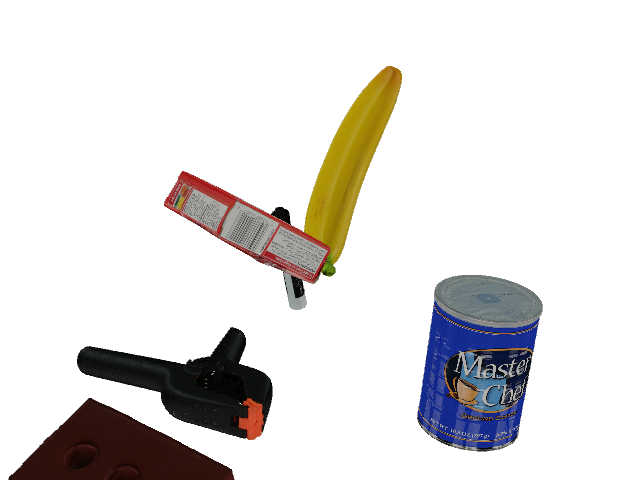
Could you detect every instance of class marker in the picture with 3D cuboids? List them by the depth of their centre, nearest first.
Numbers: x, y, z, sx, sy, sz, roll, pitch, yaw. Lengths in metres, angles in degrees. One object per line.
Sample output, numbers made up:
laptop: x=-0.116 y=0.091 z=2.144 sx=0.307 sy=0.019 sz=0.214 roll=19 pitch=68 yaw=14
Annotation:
marker: x=-0.032 y=0.018 z=1.091 sx=0.020 sy=0.121 sz=0.020 roll=-7 pitch=34 yaw=4

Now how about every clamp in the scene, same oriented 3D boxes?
clamp: x=-0.095 y=0.119 z=0.929 sx=0.164 sy=0.036 sz=0.210 roll=-9 pitch=17 yaw=-36

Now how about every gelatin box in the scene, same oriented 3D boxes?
gelatin box: x=-0.047 y=-0.008 z=0.699 sx=0.089 sy=0.030 sz=0.073 roll=28 pitch=0 yaw=-40

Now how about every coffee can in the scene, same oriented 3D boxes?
coffee can: x=0.153 y=0.117 z=1.037 sx=0.103 sy=0.140 sz=0.103 roll=5 pitch=22 yaw=-2

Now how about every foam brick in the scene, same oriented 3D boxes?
foam brick: x=-0.078 y=0.112 z=0.435 sx=0.078 sy=0.051 sz=0.052 roll=20 pitch=45 yaw=25

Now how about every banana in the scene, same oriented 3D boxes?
banana: x=0.024 y=-0.053 z=0.895 sx=0.037 sy=0.197 sz=0.070 roll=28 pitch=-22 yaw=-28
